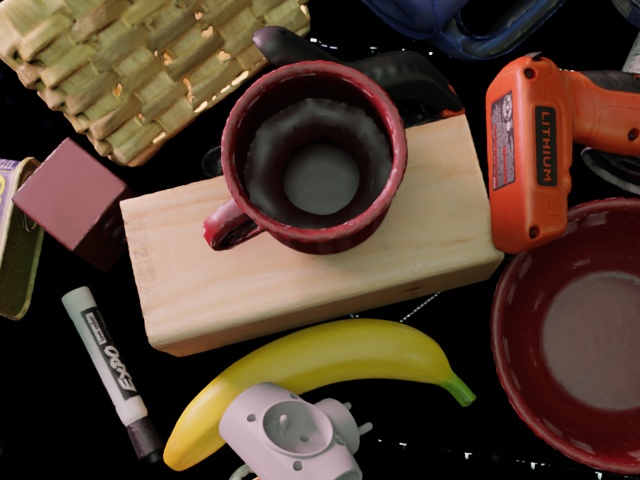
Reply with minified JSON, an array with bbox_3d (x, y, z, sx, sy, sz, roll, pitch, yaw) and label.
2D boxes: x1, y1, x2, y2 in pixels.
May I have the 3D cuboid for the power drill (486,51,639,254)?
[{"bbox_3d":[0.189,-0.031,0.589,0.187,0.057,0.184,-1,82,-12],"label":"power drill"}]

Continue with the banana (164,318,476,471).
[{"bbox_3d":[-0.006,0.089,0.659,0.198,0.037,0.069,-13,79,1],"label":"banana"}]

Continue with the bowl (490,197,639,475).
[{"bbox_3d":[0.181,0.058,0.643,0.162,0.055,0.162,-1,80,4],"label":"bowl"}]

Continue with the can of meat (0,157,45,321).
[{"bbox_3d":[-0.227,-0.006,0.682,0.084,0.057,0.102,7,80,8],"label":"can of meat"}]

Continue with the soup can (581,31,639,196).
[{"bbox_3d":[0.214,-0.084,0.660,0.068,0.068,0.102,25,82,8],"label":"soup can"}]

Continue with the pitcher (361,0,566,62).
[{"bbox_3d":[0.119,-0.241,0.673,0.242,0.149,0.145,-40,58,-7],"label":"pitcher"}]

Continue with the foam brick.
[{"bbox_3d":[-0.146,-0.020,0.668,0.051,0.078,0.053,39,84,11],"label":"foam brick"}]

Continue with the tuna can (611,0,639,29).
[{"bbox_3d":[0.230,-0.177,0.693,0.086,0.034,0.086,-1,80,4],"label":"tuna can"}]

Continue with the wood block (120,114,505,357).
[{"bbox_3d":[-0.004,0.001,0.648,0.206,0.091,0.090,-14,79,1],"label":"wood block"}]

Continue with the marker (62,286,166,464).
[{"bbox_3d":[-0.130,0.086,0.677,0.020,0.020,0.121,-28,79,-2],"label":"marker"}]

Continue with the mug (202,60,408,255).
[{"bbox_3d":[-0.011,-0.030,0.565,0.117,0.081,0.093,-37,80,-3],"label":"mug"}]

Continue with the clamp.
[{"bbox_3d":[0.016,-0.088,0.645,0.171,0.120,0.039,-14,65,-23],"label":"clamp"}]
